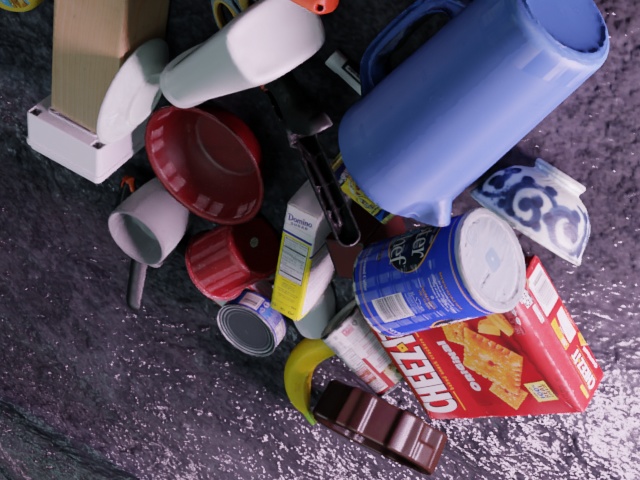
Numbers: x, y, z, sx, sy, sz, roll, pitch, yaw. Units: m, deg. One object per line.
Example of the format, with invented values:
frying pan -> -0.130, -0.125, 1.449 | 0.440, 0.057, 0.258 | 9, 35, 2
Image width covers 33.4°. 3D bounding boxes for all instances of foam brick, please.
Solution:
foam brick -> 0.050, -0.001, 1.152 | 0.053, 0.078, 0.051 | 7, 131, 37

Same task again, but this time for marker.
marker -> 0.055, -0.141, 1.062 | 0.121, 0.020, 0.020 | 43, 141, -4

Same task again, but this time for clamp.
clamp -> -0.018, -0.113, 1.036 | 0.164, 0.036, 0.210 | 77, 169, -53
clamp -> -0.220, 0.004, 1.350 | 0.171, 0.120, 0.039 | 61, 158, -18

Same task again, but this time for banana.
banana -> -0.010, 0.165, 1.388 | 0.069, 0.037, 0.198 | 27, 139, 8

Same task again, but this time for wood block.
wood block -> -0.227, -0.220, 1.157 | 0.091, 0.090, 0.206 | 31, 139, 11

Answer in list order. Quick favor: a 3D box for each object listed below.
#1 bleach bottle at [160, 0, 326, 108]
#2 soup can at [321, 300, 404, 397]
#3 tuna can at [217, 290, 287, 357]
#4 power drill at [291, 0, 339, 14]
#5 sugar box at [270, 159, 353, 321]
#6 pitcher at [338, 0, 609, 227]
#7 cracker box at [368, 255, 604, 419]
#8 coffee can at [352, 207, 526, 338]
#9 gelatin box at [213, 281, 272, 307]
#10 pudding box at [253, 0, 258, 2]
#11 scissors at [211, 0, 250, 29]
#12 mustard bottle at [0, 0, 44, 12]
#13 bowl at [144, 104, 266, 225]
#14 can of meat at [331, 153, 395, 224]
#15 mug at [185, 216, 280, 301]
bleach bottle -> -0.095, -0.180, 1.067 | 0.068, 0.102, 0.251 | 58, 157, -13
soup can -> 0.058, 0.128, 1.273 | 0.102, 0.068, 0.069 | 45, 141, -5
tuna can -> -0.085, 0.104, 1.342 | 0.086, 0.033, 0.086 | 20, 136, 20
power drill -> 0.013, -0.290, 0.895 | 0.184, 0.057, 0.188 | 30, 120, 7
sugar box -> -0.008, 0.001, 1.188 | 0.048, 0.093, 0.176 | 26, 138, 16
pitcher -> 0.127, -0.138, 0.936 | 0.149, 0.145, 0.243 | 35, 138, -13
cracker box -> 0.174, 0.114, 1.165 | 0.214, 0.072, 0.164 | -13, 117, 45
coffee can -> 0.117, 0.035, 1.057 | 0.141, 0.102, 0.102 | -19, 113, 43
gelatin box -> -0.091, 0.073, 1.369 | 0.089, 0.030, 0.073 | 37, 140, 2
pudding box -> -0.054, -0.283, 0.999 | 0.090, 0.039, 0.114 | 42, 141, -3
scissors -> -0.100, -0.273, 1.062 | 0.096, 0.016, 0.201 | 0, 127, 42
mustard bottle -> -0.337, -0.306, 1.188 | 0.192, 0.058, 0.096 | -12, 123, 44
bowl -> -0.119, -0.097, 1.213 | 0.162, 0.055, 0.162 | 22, 137, 21
can of meat -> 0.059, -0.070, 1.085 | 0.084, 0.057, 0.102 | 39, 157, -3
mug -> -0.092, 0.022, 1.288 | 0.117, 0.093, 0.082 | 26, 145, -33
